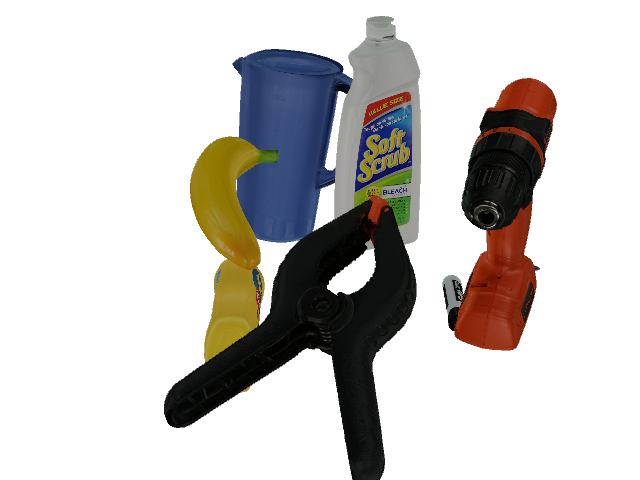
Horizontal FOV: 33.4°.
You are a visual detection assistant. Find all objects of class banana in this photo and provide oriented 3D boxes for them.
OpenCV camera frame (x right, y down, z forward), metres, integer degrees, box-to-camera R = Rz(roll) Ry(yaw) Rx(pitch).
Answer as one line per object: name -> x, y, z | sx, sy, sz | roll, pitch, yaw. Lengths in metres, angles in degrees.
banana -> -0.074, -0.042, 0.882 | 0.069, 0.037, 0.197 | 8, 32, -1

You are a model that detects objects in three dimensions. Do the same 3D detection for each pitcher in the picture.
pitcher -> -0.039, -0.123, 1.411 | 0.144, 0.243, 0.149 | -3, 24, -24

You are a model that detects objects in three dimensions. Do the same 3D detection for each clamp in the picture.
clamp -> 0.010, 0.052, 0.566 | 0.120, 0.171, 0.039 | 26, -26, 20

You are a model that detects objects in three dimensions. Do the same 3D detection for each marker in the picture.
marker -> 0.127, 0.059, 1.011 | 0.020, 0.020, 0.121 | 0, 16, 4

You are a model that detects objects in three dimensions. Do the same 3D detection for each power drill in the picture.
power drill -> 0.140, -0.009, 0.820 | 0.057, 0.188, 0.184 | 13, 37, 16

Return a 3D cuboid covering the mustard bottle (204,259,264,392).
mustard bottle -> -0.092, 0.075, 1.165 | 0.058, 0.096, 0.191 | -1, 28, -1

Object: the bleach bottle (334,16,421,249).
bleach bottle -> 0.059, -0.117, 1.165 | 0.102, 0.251, 0.068 | -6, 25, -9
